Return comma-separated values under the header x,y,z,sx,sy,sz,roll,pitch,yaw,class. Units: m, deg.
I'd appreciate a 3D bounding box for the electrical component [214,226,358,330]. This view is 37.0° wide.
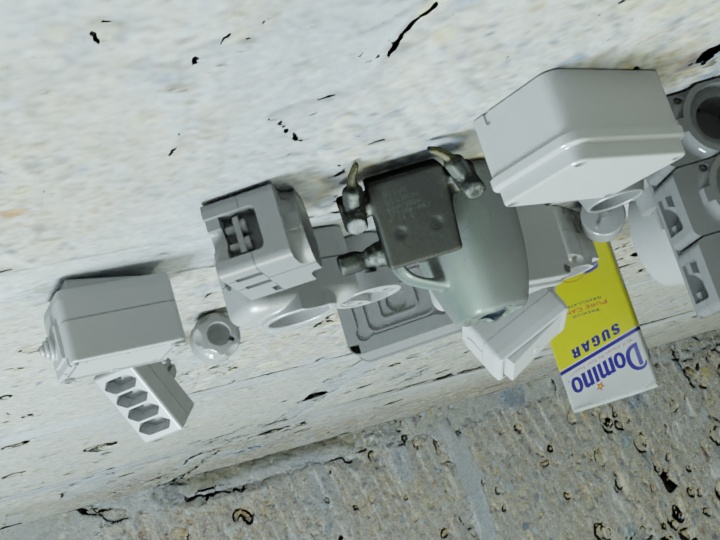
x,y,z,sx,sy,sz,roll,pitch,yaw,class
-0.053,0.008,0.800,0.095,0.059,0.054,-10,166,-30,electrical component

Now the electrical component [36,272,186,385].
x,y,z,sx,sy,sz,roll,pitch,yaw,class
-0.180,0.039,0.755,0.096,0.061,0.062,-11,166,-28,electrical component

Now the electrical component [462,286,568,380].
x,y,z,sx,sy,sz,roll,pitch,yaw,class
0.145,0.047,0.964,0.096,0.061,0.061,-37,159,-9,electrical component

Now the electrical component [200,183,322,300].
x,y,z,sx,sy,sz,roll,pitch,yaw,class
-0.060,-0.018,0.697,0.056,0.050,0.089,-18,168,4,electrical component

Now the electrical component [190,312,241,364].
x,y,z,sx,sy,sz,roll,pitch,yaw,class
-0.134,0.064,0.978,0.043,0.043,0.062,-13,169,-21,electrical component

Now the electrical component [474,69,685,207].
x,y,z,sx,sy,sz,roll,pitch,yaw,class
0.138,-0.082,0.673,0.113,0.057,0.078,-8,165,-38,electrical component

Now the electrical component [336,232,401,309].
x,y,z,sx,sy,sz,roll,pitch,yaw,class
0.000,0.000,0.867,0.055,0.047,0.055,-17,168,-4,electrical component

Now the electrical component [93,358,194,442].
x,y,z,sx,sy,sz,roll,pitch,yaw,class
-0.197,0.104,1.015,0.047,0.083,0.075,-23,-155,24,electrical component

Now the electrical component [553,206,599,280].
x,y,z,sx,sy,sz,roll,pitch,yaw,class
0.184,-0.022,1.007,0.050,0.055,0.089,-23,167,26,electrical component

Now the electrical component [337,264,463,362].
x,y,z,sx,sy,sz,roll,pitch,yaw,class
0.039,0.032,0.994,0.113,0.078,0.057,-20,165,10,electrical component

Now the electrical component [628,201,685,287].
x,y,z,sx,sy,sz,roll,pitch,yaw,class
0.287,-0.036,0.976,0.108,0.108,0.060,-5,169,-46,electrical component

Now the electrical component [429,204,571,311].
x,y,z,sx,sy,sz,roll,pitch,yaw,class
0.110,-0.015,0.880,0.113,0.078,0.057,-8,168,-37,electrical component

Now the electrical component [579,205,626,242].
x,y,z,sx,sy,sz,roll,pitch,yaw,class
0.224,-0.045,0.995,0.040,0.040,0.078,-19,168,6,electrical component

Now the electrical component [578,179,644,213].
x,y,z,sx,sy,sz,roll,pitch,yaw,class
0.171,-0.073,0.759,0.066,0.055,0.048,-9,165,-33,electrical component

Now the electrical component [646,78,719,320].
x,y,z,sx,sy,sz,roll,pitch,yaw,class
0.260,-0.053,0.750,0.089,0.150,0.061,-17,169,-4,electrical component

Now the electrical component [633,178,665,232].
x,y,z,sx,sy,sz,roll,pitch,yaw,class
0.231,-0.065,0.837,0.138,0.073,0.052,-9,165,-35,electrical component
